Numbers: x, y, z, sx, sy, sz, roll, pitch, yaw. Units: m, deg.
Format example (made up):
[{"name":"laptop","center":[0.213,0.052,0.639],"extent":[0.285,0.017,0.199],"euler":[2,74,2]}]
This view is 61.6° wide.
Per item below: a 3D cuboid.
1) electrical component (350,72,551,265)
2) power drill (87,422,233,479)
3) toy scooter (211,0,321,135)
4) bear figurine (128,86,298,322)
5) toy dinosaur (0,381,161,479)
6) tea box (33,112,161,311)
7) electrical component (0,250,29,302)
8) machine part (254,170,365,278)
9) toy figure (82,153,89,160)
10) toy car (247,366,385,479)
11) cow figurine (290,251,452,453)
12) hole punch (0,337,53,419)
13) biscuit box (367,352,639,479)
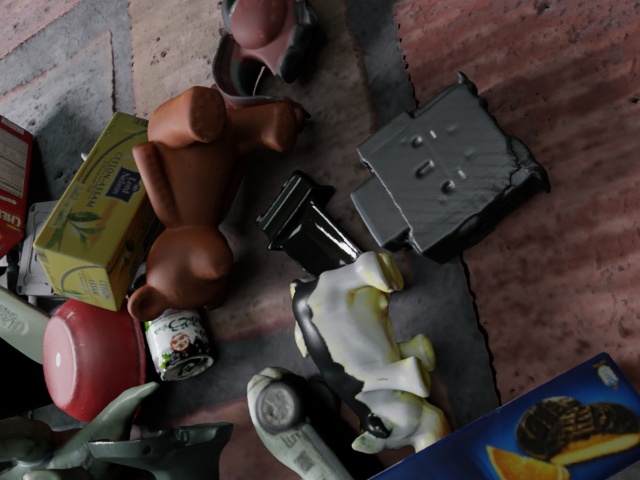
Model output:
[{"name":"electrical component","center":[0.094,-0.049,0.431],"extent":[0.134,0.058,0.115],"euler":[-38,61,16]},{"name":"power drill","center":[-0.113,0.239,0.374],"extent":[0.086,0.232,0.207],"euler":[-23,71,32]},{"name":"toy scooter","center":[-0.052,-0.169,0.531],"extent":[0.135,0.075,0.183],"euler":[27,96,32]},{"name":"bear figurine","center":[-0.102,-0.023,0.476],"extent":[0.132,0.120,0.195],"euler":[2,90,44]},{"name":"toy dinosaur","center":[-0.278,0.242,0.520],"extent":[0.405,0.192,0.131],"euler":[-24,70,8]},{"name":"tea box","center":[-0.198,-0.029,0.526],"extent":[0.068,0.098,0.169],"euler":[16,58,-3]},{"name":"electrical component","center":[-0.388,0.073,0.677],"extent":[0.078,0.045,0.102],"euler":[-30,66,29]},{"name":"machine part","center":[-0.001,-0.001,0.485],"extent":[0.084,0.039,0.139],"euler":[-46,59,7]},{"name":"toy figure","center":[-0.241,-0.045,0.618],"extent":[0.058,0.064,0.154],"euler":[131,134,-56]},{"name":"toy car","center":[0.015,0.176,0.412],"extent":[0.202,0.073,0.056],"euler":[44,101,29]},{"name":"cow figurine","center":[0.037,0.098,0.405],"extent":[0.098,0.068,0.167],"euler":[-21,86,18]},{"name":"hole punch","center":[-0.372,0.169,0.605],"extent":[0.116,0.142,0.092],"euler":[47,107,17]},{"name":"biscuit box","center":[0.103,0.145,0.331],"extent":[0.203,0.059,0.063],"euler":[-26,65,-7]}]
